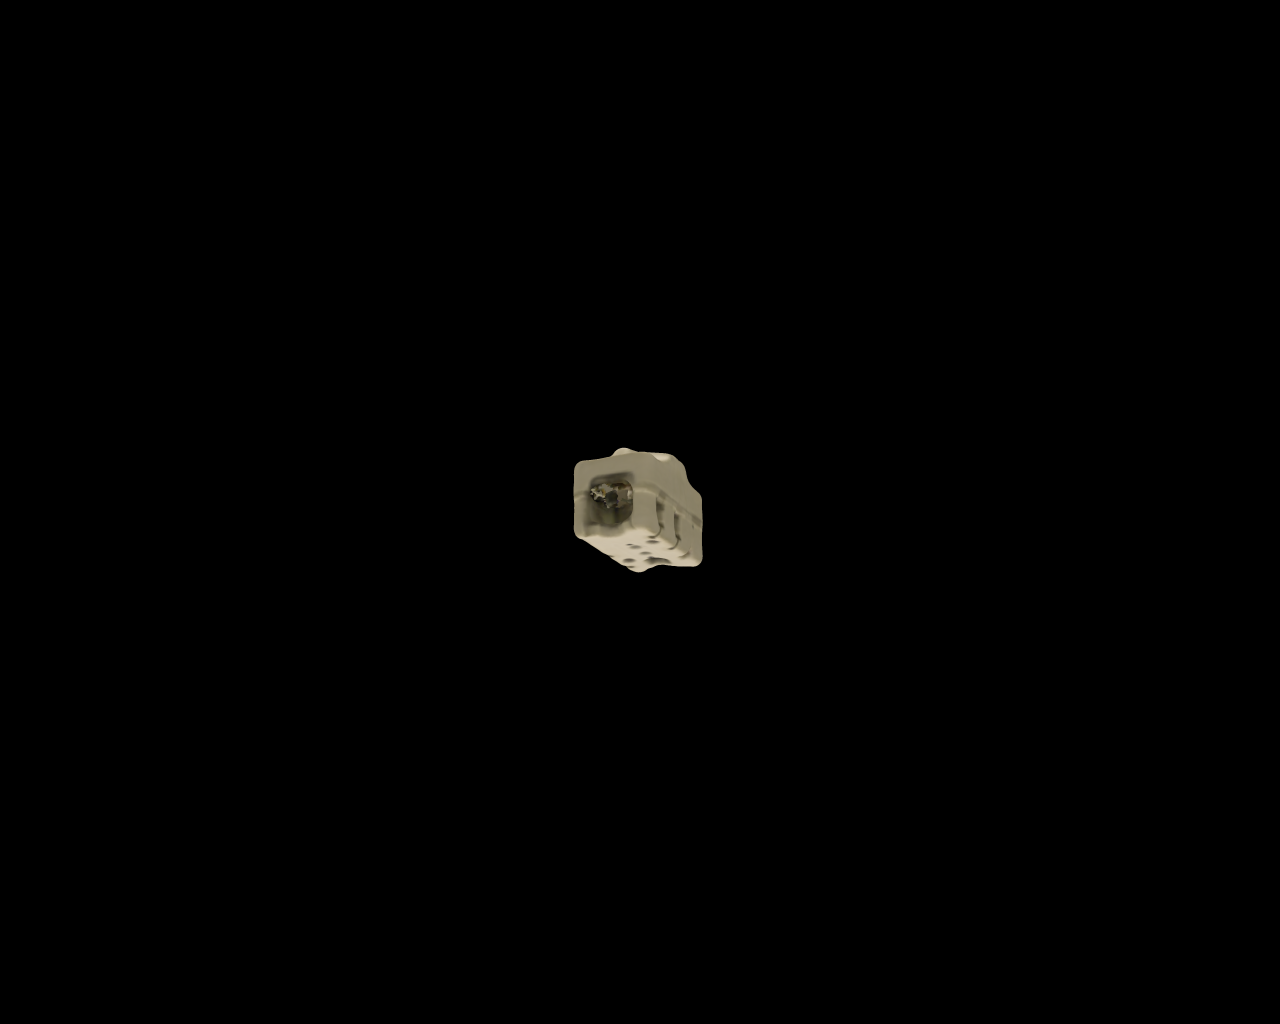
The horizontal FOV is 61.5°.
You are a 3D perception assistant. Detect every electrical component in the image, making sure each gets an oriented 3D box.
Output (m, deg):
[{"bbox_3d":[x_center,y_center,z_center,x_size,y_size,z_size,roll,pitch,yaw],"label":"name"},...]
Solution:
[{"bbox_3d":[0.001,-0.003,0.650,0.050,0.056,0.089,-8,-20,22],"label":"electrical component"}]
